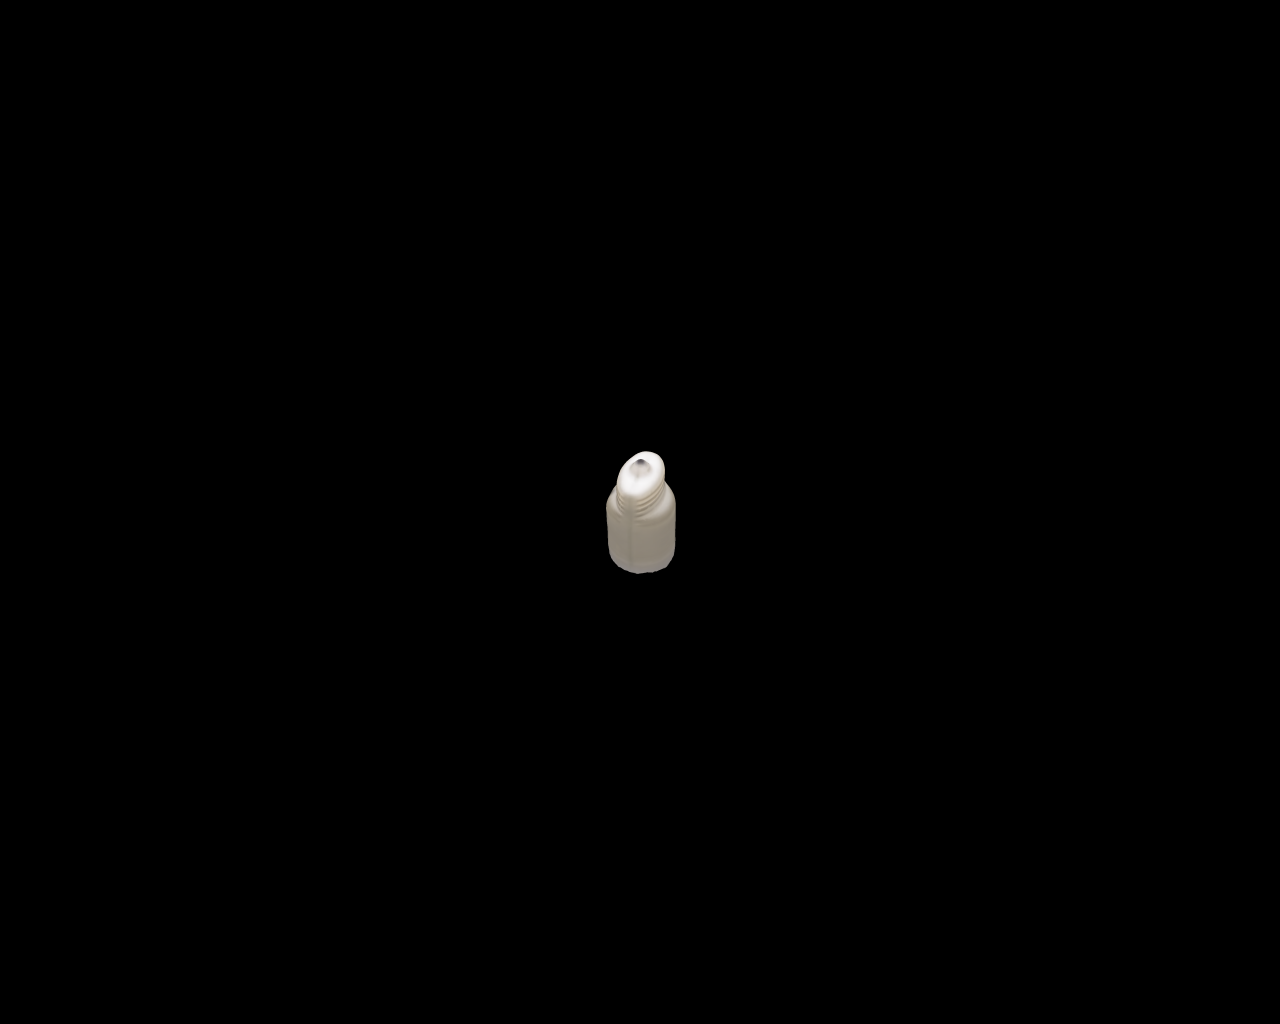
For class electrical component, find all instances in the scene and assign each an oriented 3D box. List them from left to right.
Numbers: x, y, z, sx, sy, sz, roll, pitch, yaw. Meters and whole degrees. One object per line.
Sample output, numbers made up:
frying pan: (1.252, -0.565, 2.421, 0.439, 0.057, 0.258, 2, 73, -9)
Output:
electrical component: (0.001, -0.003, 0.650, 0.043, 0.043, 0.080, 0, -44, 0)
